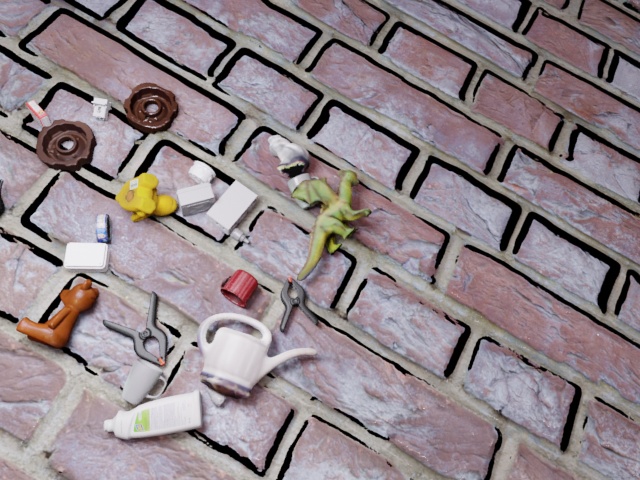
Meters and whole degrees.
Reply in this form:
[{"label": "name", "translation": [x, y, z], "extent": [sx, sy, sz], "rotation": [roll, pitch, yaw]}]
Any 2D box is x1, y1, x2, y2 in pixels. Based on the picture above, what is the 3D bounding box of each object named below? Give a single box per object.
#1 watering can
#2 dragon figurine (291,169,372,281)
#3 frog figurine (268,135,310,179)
[{"label": "watering can", "translation": [-0.196, 0.343, 1.472], "extent": [0.347, 0.102, 0.228], "rotation": [21, 68, -2]}, {"label": "dragon figurine", "translation": [0.005, -0.084, 1.660], "extent": [0.243, 0.120, 0.416], "rotation": [46, 66, 4]}, {"label": "frog figurine", "translation": [-0.104, -0.298, 1.744], "extent": [0.137, 0.121, 0.162], "rotation": [10, 53, -42]}]
